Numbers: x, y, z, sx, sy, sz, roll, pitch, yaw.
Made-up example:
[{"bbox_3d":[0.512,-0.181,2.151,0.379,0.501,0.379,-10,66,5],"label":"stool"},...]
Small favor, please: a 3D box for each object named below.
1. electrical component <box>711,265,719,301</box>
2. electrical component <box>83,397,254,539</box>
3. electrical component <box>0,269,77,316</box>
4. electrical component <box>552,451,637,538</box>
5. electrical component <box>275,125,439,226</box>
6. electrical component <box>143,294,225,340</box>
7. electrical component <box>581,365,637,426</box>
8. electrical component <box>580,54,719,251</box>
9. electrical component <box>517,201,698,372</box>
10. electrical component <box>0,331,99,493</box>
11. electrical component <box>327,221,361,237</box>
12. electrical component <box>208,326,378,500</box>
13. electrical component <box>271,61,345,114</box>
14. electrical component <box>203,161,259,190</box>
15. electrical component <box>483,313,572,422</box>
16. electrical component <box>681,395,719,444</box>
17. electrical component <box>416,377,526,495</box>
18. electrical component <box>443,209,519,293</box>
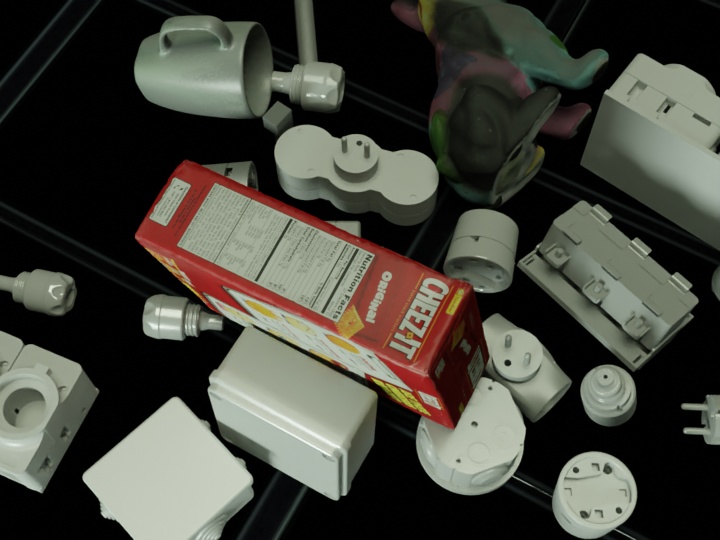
[{"bbox_3d":[0.303,0.003,0.842,0.043,0.062,0.043,0,64,0],"label":"electrical component"},{"bbox_3d":[-0.136,0.157,0.780,0.100,0.048,0.100,-41,71,-17],"label":"electrical component"},{"bbox_3d":[-0.260,0.016,0.857,0.061,0.035,0.035,11,65,9],"label":"electrical component"},{"bbox_3d":[0.167,0.164,0.774,0.055,0.047,0.055,0,64,0],"label":"electrical component"},{"bbox_3d":[-0.003,-0.086,0.881,0.138,0.073,0.052,15,65,8],"label":"electrical component"},{"bbox_3d":[-0.138,0.039,0.845,0.061,0.035,0.035,6,65,1],"label":"electrical component"},{"bbox_3d":[0.184,0.089,0.797,0.040,0.078,0.040,-6,68,14],"label":"electrical component"},{"bbox_3d":[0.280,-0.084,0.860,0.186,0.105,0.060,35,69,16],"label":"electrical component"},{"bbox_3d":[0.195,0.009,0.835,0.079,0.063,0.121,-34,68,-32],"label":"electrical component"},{"bbox_3d":[-0.289,0.091,0.806,0.150,0.061,0.089,21,66,10],"label":"electrical component"},{"bbox_3d":[0.000,0.000,0.855,0.077,0.047,0.065,0,64,1],"label":"electrical component"},{"bbox_3d":[-0.047,0.104,0.772,0.109,0.108,0.056,27,65,12],"label":"electrical component"},{"bbox_3d":[-0.046,-0.160,0.935,0.062,0.043,0.043,8,65,6],"label":"electrical component"},{"bbox_3d":[-0.111,-0.061,0.882,0.047,0.055,0.055,-1,64,4],"label":"electrical component"},{"bbox_3d":[0.117,0.068,0.804,0.044,0.079,0.077,-43,71,-10],"label":"electrical component"},{"bbox_3d":[0.277,0.111,0.799,0.076,0.047,0.083,2,64,2],"label":"electrical component"},{"bbox_3d":[0.082,0.121,0.793,0.080,0.051,0.080,0,64,0],"label":"electrical component"},{"bbox_3d":[0.098,-0.016,0.858,0.055,0.055,0.047,13,62,7],"label":"electrical component"}]
